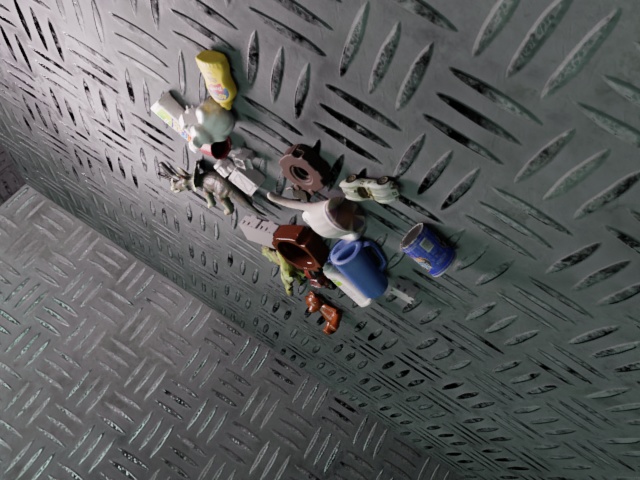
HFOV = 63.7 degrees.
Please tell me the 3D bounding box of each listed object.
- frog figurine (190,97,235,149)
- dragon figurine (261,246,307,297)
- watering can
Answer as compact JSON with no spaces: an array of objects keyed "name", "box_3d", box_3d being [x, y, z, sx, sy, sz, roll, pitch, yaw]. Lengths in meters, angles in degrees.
[{"name":"frog figurine","box_3d":[-0.350,-0.365,1.636,0.123,0.162,0.134,15,147,31]},{"name":"dragon figurine","box_3d":[-0.174,0.116,2.328,0.244,0.124,0.402,49,153,11]},{"name":"watering can","box_3d":[0.005,-0.086,1.716,0.345,0.106,0.222,28,158,-21]}]
